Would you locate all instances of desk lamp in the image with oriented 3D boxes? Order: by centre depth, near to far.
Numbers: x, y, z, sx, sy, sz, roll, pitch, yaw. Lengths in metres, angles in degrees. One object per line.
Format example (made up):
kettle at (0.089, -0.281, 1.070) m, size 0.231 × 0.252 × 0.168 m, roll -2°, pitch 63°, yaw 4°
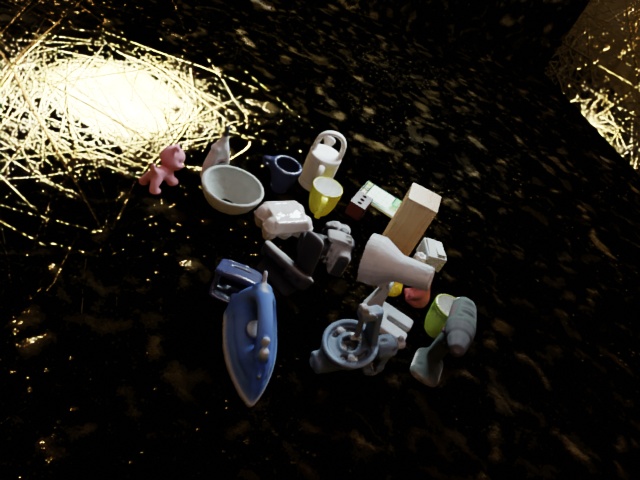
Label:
desk lamp at (0.169, 0.111, 1.377) m, size 0.203 × 0.213 × 0.118 m, roll 32°, pitch 38°, yaw 6°

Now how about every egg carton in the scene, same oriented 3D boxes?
egg carton at (-0.097, -0.052, 1.521) m, size 0.151 × 0.069 × 0.107 m, roll -6°, pitch 49°, yaw -35°

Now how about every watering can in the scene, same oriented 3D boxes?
watering can at (0.011, -0.247, 1.707) m, size 0.101 × 0.194 × 0.172 m, roll 7°, pitch 42°, yaw -24°

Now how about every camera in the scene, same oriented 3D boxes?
camera at (0.014, 0.005, 1.497) m, size 0.137 × 0.100 × 0.143 m, roll 15°, pitch 39°, yaw -15°

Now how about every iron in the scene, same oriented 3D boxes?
iron at (-0.125, 0.192, 1.168) m, size 0.119 × 0.141 × 0.258 m, roll 11°, pitch 41°, yaw -20°

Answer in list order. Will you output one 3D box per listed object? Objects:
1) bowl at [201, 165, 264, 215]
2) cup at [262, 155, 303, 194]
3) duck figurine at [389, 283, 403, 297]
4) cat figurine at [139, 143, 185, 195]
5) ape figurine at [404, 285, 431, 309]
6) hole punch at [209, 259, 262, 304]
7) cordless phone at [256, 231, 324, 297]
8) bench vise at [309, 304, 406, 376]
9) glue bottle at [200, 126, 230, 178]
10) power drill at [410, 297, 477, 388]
bowl at (-0.237, -0.119, 1.510) m, size 0.168 × 0.074 × 0.167 m, roll 17°, pitch 39°, yaw -14°
cup at (-0.119, -0.187, 1.641) m, size 0.118 × 0.095 × 0.092 m, roll 23°, pitch 38°, yaw -5°
duck figurine at (0.196, 0.091, 1.520) m, size 0.078 × 0.086 × 0.104 m, roll 11°, pitch 41°, yaw -20°
cat figurine at (-0.394, -0.194, 1.467) m, size 0.067 × 0.117 × 0.128 m, roll 35°, pitch 38°, yaw 9°
ape figurine at (0.262, 0.131, 1.508) m, size 0.078 × 0.092 × 0.076 m, roll -22°, pitch 59°, yaw -44°
hole punch at (-0.187, 0.085, 1.294) m, size 0.109 × 0.091 × 0.101 m, roll 22°, pitch 38°, yaw -6°
cordless phone at (-0.062, 0.028, 1.357) m, size 0.147 × 0.185 × 0.094 m, roll 39°, pitch 39°, yaw 14°
bench vise at (0.097, 0.201, 1.227) m, size 0.208 × 0.219 × 0.121 m, roll -13°, pitch 53°, yaw -40°
glue bottle at (-0.270, -0.234, 1.542) m, size 0.037 × 0.173 × 0.078 m, roll 42°, pitch 40°, yaw 18°
power drill at (0.289, 0.238, 1.308) m, size 0.075 × 0.208 × 0.230 m, roll 31°, pitch 38°, yaw 4°
